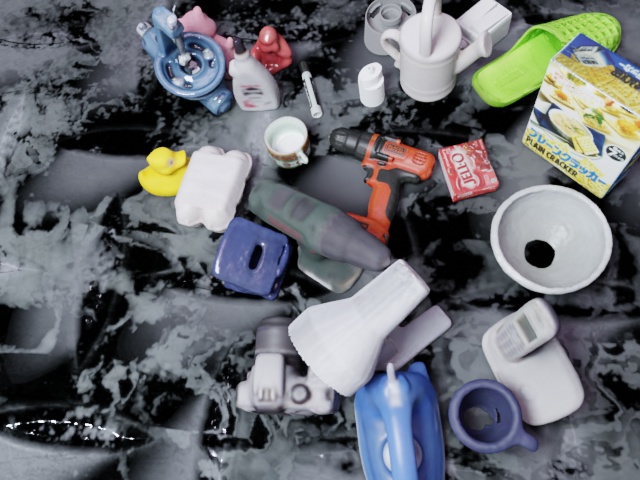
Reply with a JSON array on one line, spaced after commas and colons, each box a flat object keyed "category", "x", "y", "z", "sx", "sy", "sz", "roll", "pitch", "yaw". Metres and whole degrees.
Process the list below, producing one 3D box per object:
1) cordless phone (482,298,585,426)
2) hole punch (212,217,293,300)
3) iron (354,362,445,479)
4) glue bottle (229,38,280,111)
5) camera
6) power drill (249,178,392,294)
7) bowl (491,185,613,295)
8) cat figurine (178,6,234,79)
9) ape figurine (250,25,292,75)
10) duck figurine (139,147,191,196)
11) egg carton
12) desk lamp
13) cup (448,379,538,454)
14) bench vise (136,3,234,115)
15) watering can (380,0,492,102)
[{"category": "cordless phone", "x": 0.283, "y": 0.154, "z": 0.736, "sx": 0.094, "sy": 0.185, "sz": 0.147, "roll": -26, "pitch": 67, "yaw": -2}, {"category": "hole punch", "x": -0.102, "y": 0.028, "z": 0.891, "sx": 0.101, "sy": 0.091, "sz": 0.109, "roll": 13, "pitch": 71, "yaw": 13}, {"category": "iron", "x": 0.108, "y": 0.284, "z": 0.734, "sx": 0.118, "sy": 0.141, "sz": 0.258, "roll": -9, "pitch": 68, "yaw": 5}, {"category": "glue bottle", "x": -0.120, "y": -0.281, "z": 0.969, "sx": 0.078, "sy": 0.173, "sz": 0.037, "roll": -5, "pitch": 68, "yaw": 7}, {"category": "camera", "x": -0.046, "y": 0.179, "z": 0.819, "sx": 0.143, "sy": 0.101, "sz": 0.137, "roll": -2, "pitch": 69, "yaw": 8}, {"category": "power drill", "x": 0.008, "y": 0.003, "z": 0.821, "sx": 0.229, "sy": 0.209, "sz": 0.076, "roll": 31, "pitch": 76, "yaw": 18}, {"category": "bowl", "x": 0.333, "y": 0.007, "z": 0.845, "sx": 0.167, "sy": 0.075, "sz": 0.167, "roll": -3, "pitch": 69, "yaw": 7}, {"category": "cat figurine", "x": -0.201, "y": -0.370, "z": 1.046, "sx": 0.127, "sy": 0.118, "sz": 0.067, "roll": 30, "pitch": 76, "yaw": 18}, {"category": "ape figurine", "x": -0.089, "y": -0.348, "z": 1.035, "sx": 0.077, "sy": 0.092, "sz": 0.076, "roll": 15, "pitch": 72, "yaw": 14}, {"category": "duck figurine", "x": -0.265, "y": -0.124, "z": 0.976, "sx": 0.104, "sy": 0.086, "sz": 0.077, "roll": -15, "pitch": 67, "yaw": 2}, {"category": "egg carton", "x": -0.177, "y": -0.086, "z": 0.958, "sx": 0.107, "sy": 0.069, "sz": 0.150, "roll": 11, "pitch": 71, "yaw": 12}, {"category": "desk lamp", "x": 0.073, "y": 0.113, "z": 0.767, "sx": 0.203, "sy": 0.214, "sz": 0.117, "roll": -38, "pitch": 68, "yaw": -7}, {"category": "cup", "x": 0.226, "y": 0.243, "z": 0.758, "sx": 0.117, "sy": 0.095, "sz": 0.092, "roll": 28, "pitch": 75, "yaw": 17}, {"category": "bench vise", "x": -0.258, "y": -0.322, "z": 0.980, "sx": 0.207, "sy": 0.220, "sz": 0.121, "roll": 22, "pitch": 74, "yaw": 16}, {"category": "watering can", "x": 0.187, "y": -0.323, "z": 0.930, "sx": 0.172, "sy": 0.194, "sz": 0.101, "roll": -7, "pitch": 68, "yaw": 6}]
